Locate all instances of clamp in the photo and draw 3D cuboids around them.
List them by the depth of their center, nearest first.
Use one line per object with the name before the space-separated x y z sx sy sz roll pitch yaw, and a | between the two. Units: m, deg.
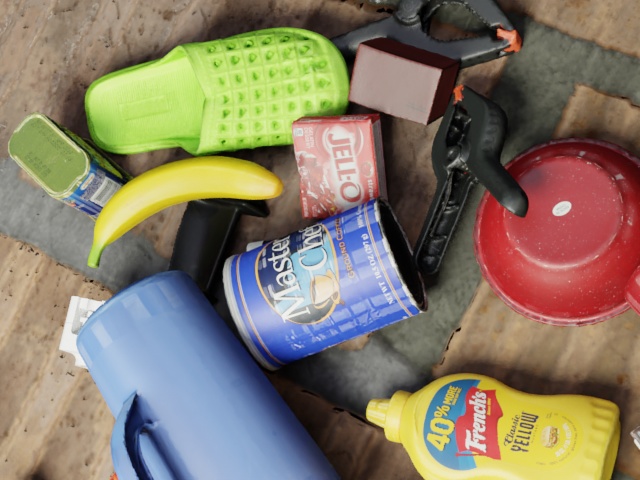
clamp | 0.127 -0.062 0.868 0.120 0.039 0.171 -22 50 46
clamp | 0.076 -0.197 0.960 0.210 0.036 0.164 29 96 22

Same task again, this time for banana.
banana | -0.127 -0.038 0.957 0.198 0.037 0.069 -22 78 16

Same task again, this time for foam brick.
foam brick | 0.071 -0.137 0.919 0.078 0.051 0.053 21 114 17

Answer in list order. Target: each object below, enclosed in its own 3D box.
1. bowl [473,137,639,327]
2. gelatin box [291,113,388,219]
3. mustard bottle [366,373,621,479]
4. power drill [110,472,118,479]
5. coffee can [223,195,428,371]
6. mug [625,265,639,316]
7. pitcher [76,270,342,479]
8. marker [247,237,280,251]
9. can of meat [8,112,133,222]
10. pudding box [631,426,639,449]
bowl | 0.196 -0.015 0.850 0.162 0.055 0.162 -6 72 19
gelatin box | 0.018 -0.063 0.924 0.073 0.030 0.089 0 109 20
mustard bottle | 0.126 0.152 0.822 0.192 0.058 0.096 10 57 25
power drill | -0.189 0.259 0.884 0.188 0.057 0.184 -42 71 31
coffee can | 0.005 0.036 0.882 0.140 0.102 0.103 -22 68 13
mug | 0.288 0.036 0.779 0.117 0.093 0.081 -46 59 15
pitcher | -0.092 0.149 0.825 0.145 0.149 0.243 -33 76 -13
marker | -0.006 0.001 0.943 0.121 0.020 0.020 -11 71 18
can of meat | -0.237 -0.069 1.017 0.102 0.083 0.057 40 91 26
pudding box | 0.298 0.147 0.771 0.113 0.039 0.090 -37 65 7
